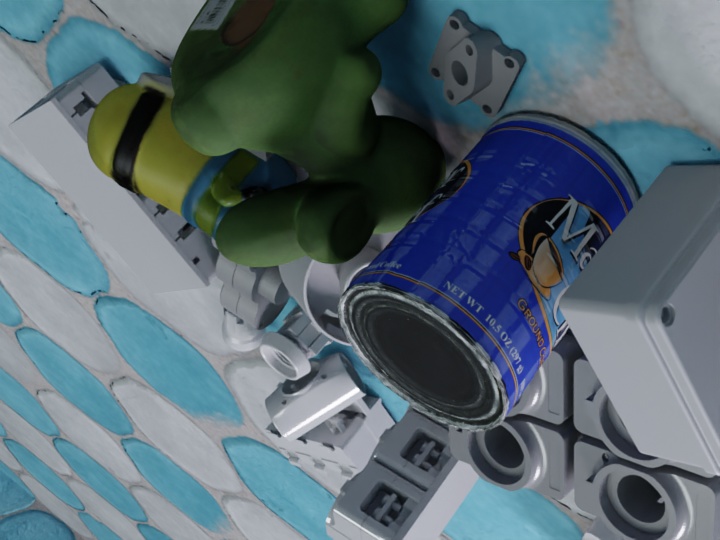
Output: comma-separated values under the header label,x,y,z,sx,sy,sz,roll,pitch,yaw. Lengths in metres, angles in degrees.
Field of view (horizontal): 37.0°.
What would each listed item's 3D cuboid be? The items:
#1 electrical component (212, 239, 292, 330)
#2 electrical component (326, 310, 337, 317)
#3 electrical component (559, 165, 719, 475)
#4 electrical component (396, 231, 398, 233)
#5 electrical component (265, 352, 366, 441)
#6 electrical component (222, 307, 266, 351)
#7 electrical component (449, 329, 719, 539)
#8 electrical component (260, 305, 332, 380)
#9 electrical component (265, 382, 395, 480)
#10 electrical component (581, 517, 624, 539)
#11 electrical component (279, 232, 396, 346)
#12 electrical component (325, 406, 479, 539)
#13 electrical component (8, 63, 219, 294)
label,x,y,z,sx,sy,sz,roll,pitch,yaw
electrical component,-0.070,0.003,0.848,0.074,0.052,0.138,32,151,17
electrical component,0.018,0.030,0.783,0.077,0.043,0.079,41,152,2
electrical component,0.163,0.021,0.518,0.056,0.108,0.108,6,136,52
electrical component,0.057,-0.013,0.660,0.081,0.043,0.043,27,150,7
electrical component,-0.040,0.101,0.937,0.044,0.077,0.079,55,-173,-22
electrical component,-0.105,0.044,0.966,0.040,0.040,0.046,30,144,21
electrical component,0.139,0.091,0.659,0.186,0.060,0.105,16,120,40
electrical component,-0.051,0.058,0.898,0.048,0.055,0.066,46,152,-9
electrical component,-0.028,0.148,0.990,0.121,0.063,0.078,2,133,51
electrical component,0.212,0.248,0.831,0.105,0.060,0.186,32,151,18
electrical component,0.000,0.000,0.712,0.099,0.099,0.064,58,180,-28
electrical component,0.044,0.153,0.812,0.062,0.150,0.089,28,149,22
electrical component,-0.187,-0.072,0.881,0.186,0.060,0.105,52,151,-20
